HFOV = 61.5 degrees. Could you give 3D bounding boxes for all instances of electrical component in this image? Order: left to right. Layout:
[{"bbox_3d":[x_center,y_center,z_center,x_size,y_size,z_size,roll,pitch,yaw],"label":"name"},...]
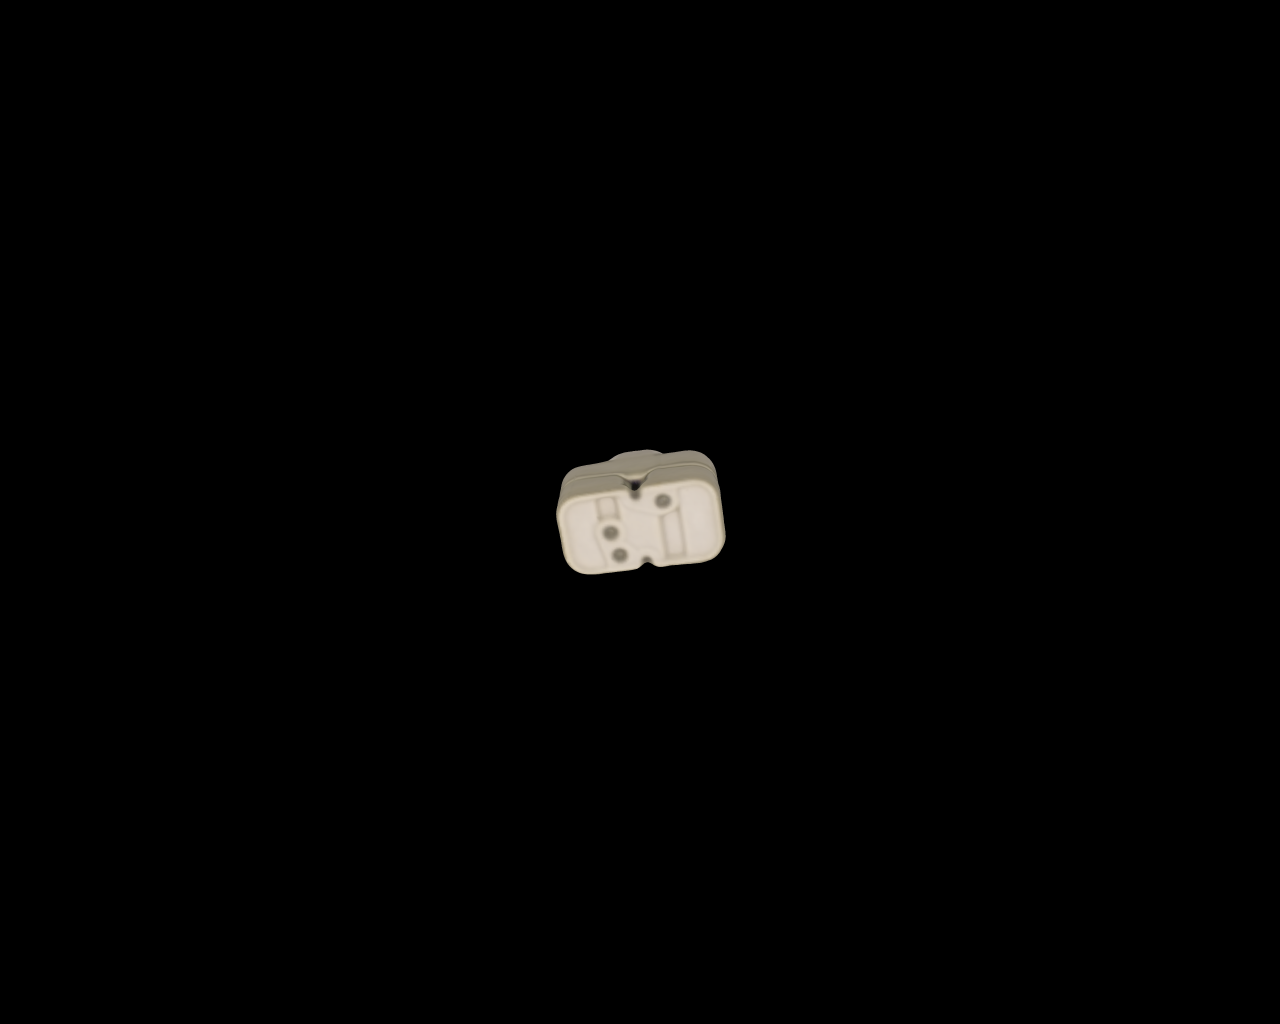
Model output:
[{"bbox_3d":[0.001,-0.003,0.650,0.095,0.053,0.059,-8,24,3],"label":"electrical component"}]
